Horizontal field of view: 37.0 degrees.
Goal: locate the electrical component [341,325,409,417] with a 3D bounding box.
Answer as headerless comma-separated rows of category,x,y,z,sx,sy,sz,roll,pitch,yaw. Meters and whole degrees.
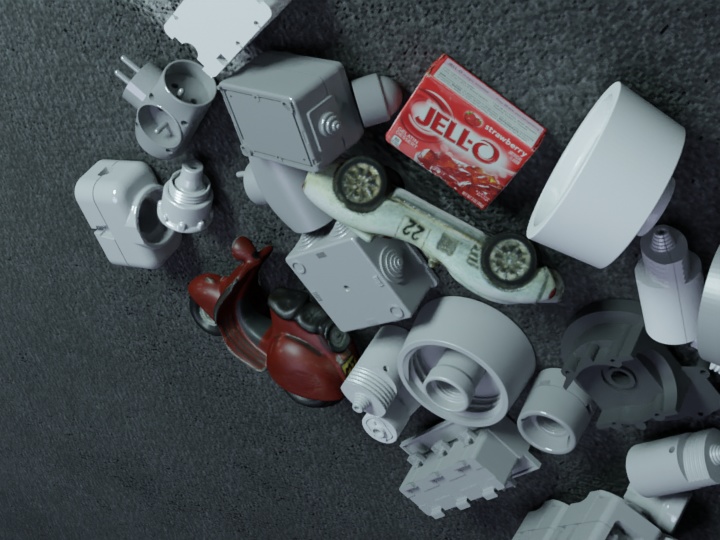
electrical component,0.016,0.090,0.920,0.043,0.081,0.043,21,139,19

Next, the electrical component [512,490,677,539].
electrical component,0.209,0.250,0.925,0.105,0.060,0.186,37,159,-1

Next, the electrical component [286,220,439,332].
electrical component,0.000,0.000,0.866,0.100,0.048,0.099,-15,120,45

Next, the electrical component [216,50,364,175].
electrical component,-0.041,-0.113,0.757,0.096,0.061,0.061,19,140,41

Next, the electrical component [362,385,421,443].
electrical component,0.030,0.121,0.954,0.044,0.065,0.044,20,138,19

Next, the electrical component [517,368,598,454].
electrical component,0.158,0.115,0.867,0.055,0.047,0.055,21,139,19

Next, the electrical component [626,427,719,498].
electrical component,0.252,0.149,0.835,0.043,0.043,0.081,47,141,-13

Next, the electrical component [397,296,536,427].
electrical component,0.082,0.081,0.879,0.108,0.060,0.108,21,139,19

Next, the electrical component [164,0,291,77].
electrical component,-0.083,-0.183,0.733,0.050,0.055,0.089,45,141,-11

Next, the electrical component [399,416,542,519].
electrical component,0.092,0.176,0.967,0.079,0.063,0.121,42,141,-8

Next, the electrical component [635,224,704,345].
electrical component,0.208,0.006,0.721,0.043,0.043,0.081,5,133,33

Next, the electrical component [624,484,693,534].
electrical component,0.245,0.189,0.887,0.046,0.040,0.040,26,141,22

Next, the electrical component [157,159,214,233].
electrical component,-0.145,-0.066,0.912,0.048,0.048,0.062,28,135,10

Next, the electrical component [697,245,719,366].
electrical component,0.250,0.019,0.663,0.064,0.099,0.099,16,138,33

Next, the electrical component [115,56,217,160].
electrical component,-0.160,-0.137,0.848,0.079,0.044,0.077,40,142,-4

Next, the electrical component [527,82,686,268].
electrical component,0.155,-0.052,0.653,0.060,0.108,0.108,29,142,-1

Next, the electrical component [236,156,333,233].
electrical component,-0.064,-0.071,0.845,0.079,0.043,0.077,-3,128,39

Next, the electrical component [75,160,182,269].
electrical component,-0.203,-0.049,0.962,0.059,0.053,0.095,6,133,32

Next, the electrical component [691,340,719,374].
electrical component,0.259,0.058,0.736,0.062,0.043,0.043,27,141,13
